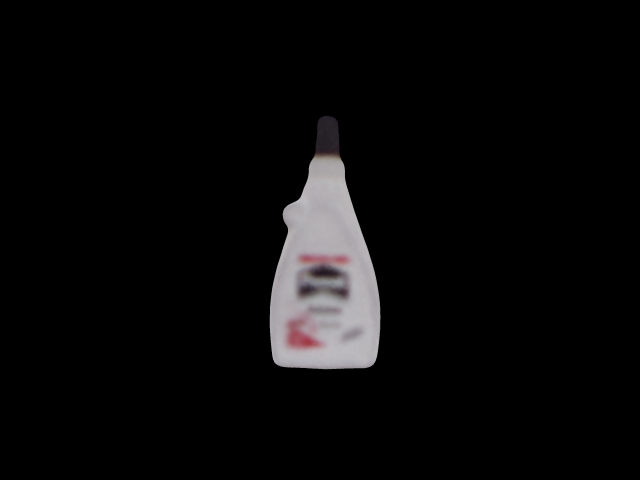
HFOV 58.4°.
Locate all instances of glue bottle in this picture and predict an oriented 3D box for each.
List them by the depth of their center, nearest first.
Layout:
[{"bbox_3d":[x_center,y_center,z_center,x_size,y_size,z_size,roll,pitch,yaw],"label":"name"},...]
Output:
[{"bbox_3d":[0.004,0.001,0.400,0.078,0.173,0.037,0,4,0],"label":"glue bottle"}]
